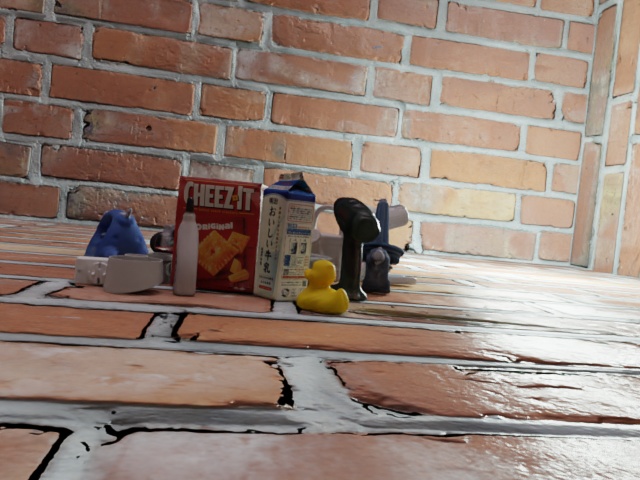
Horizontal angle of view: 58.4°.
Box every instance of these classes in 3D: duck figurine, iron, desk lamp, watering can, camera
[{"bbox_3d":[0.007,0.078,0.982,0.078,0.086,0.104,3,3,-42],"label":"duck figurine"},{"bbox_3d":[-0.472,-0.007,1.299,0.119,0.141,0.257,4,3,-38],"label":"iron"},{"bbox_3d":[0.152,0.007,1.513,0.204,0.213,0.117,4,3,-23],"label":"desk lamp"},{"bbox_3d":[0.016,0.006,1.476,0.101,0.194,0.173,5,2,0],"label":"watering can"},{"bbox_3d":[-0.416,0.005,1.641,0.144,0.101,0.136,3,3,-41],"label":"camera"}]

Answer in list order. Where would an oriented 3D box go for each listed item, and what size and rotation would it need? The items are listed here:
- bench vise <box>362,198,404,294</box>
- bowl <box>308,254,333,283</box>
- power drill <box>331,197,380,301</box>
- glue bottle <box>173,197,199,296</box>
[{"bbox_3d":[0.150,0.011,1.336,0.121,0.220,0.207,5,2,-12],"label":"bench vise"},{"bbox_3d":[-0.057,0.067,1.266,0.167,0.075,0.167,5,2,0],"label":"bowl"},{"bbox_3d":[0.060,0.014,1.182,0.076,0.208,0.229,5,2,-14],"label":"power drill"},{"bbox_3d":[-0.237,0.010,1.021,0.037,0.173,0.078,4,2,-21],"label":"glue bottle"}]
